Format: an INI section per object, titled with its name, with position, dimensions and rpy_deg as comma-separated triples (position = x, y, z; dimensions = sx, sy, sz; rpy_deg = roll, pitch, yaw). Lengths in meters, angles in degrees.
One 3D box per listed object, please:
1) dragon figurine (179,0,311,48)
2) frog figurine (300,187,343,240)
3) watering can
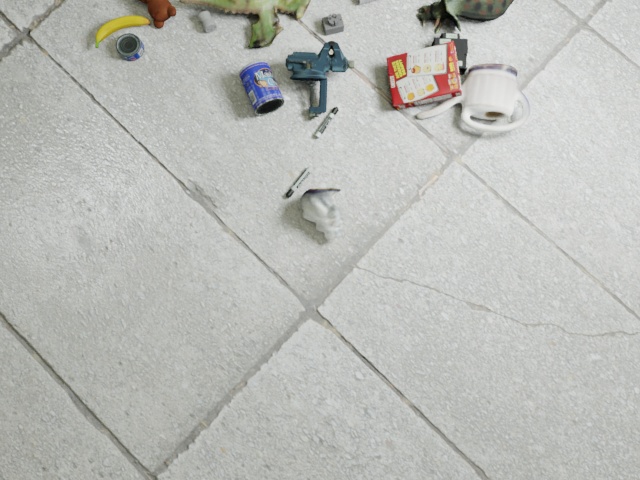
[dragon figurine]
position = -0.230, -0.752, 1.700
dimensions = 0.411, 0.122, 0.243
rpy_deg = -21, 89, -4
[frog figurine]
position = 0.005, -0.079, 1.574
dimensions = 0.137, 0.123, 0.159
rpy_deg = -2, 90, 32
[watering can]
position = 0.497, -0.460, 1.652
dimensions = 0.348, 0.103, 0.226
rpy_deg = 9, 80, 11
